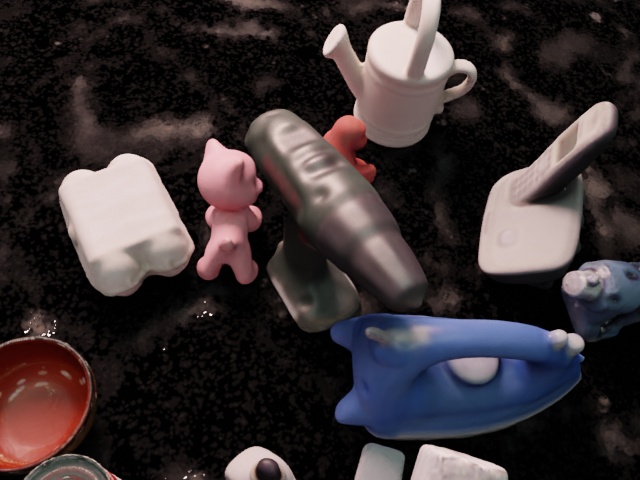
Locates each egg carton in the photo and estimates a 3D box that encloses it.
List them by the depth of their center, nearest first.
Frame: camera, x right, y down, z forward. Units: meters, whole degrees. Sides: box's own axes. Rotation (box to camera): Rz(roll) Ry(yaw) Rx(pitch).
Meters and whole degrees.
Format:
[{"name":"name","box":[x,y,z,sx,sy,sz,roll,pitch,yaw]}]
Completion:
[{"name":"egg carton","box":[-0.201,-0.017,0.588,0.107,0.069,0.150,-25,66,-19]}]

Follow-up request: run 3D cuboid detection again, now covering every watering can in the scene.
[{"name":"watering can","box":[0.094,-0.204,0.658,0.173,0.194,0.101,-12,62,-13]}]

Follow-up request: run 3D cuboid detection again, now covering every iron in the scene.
[{"name":"iron","box":[0.143,0.106,0.517,0.258,0.141,0.118,0,60,-7]}]

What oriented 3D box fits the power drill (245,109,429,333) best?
[{"name":"power drill","box":[0.005,0.002,0.521,0.076,0.208,0.229,-26,66,-19]}]

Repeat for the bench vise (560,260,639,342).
[{"name":"bench vise","box":[0.349,0.034,0.538,0.208,0.220,0.121,-21,65,-17]}]

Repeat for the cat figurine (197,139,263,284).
[{"name":"cat figurine","box":[-0.092,-0.035,0.583,0.067,0.118,0.128,1,60,-6]}]

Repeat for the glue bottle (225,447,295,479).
[{"name":"glue bottle","box":[-0.039,0.186,0.431,0.037,0.173,0.078,-39,71,-24]}]

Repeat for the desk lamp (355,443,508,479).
[{"name":"desk lamp","box":[0.064,0.233,0.393,0.118,0.213,0.203,16,60,3]}]

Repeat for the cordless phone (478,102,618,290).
[{"name":"cordless phone","box":[0.238,-0.043,0.588,0.094,0.185,0.147,15,60,2]}]

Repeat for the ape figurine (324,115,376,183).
[{"name":"ape figurine","box":[0.030,-0.103,0.651,0.076,0.092,0.077,-8,61,-11]}]
